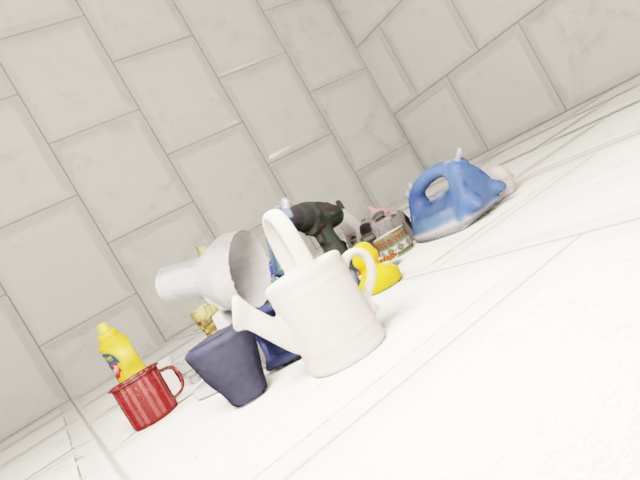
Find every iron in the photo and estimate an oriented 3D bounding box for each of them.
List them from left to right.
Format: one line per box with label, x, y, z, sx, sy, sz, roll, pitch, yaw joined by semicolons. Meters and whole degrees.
iron;0.242;-0.086;1.165;0.119;0.141;0.257;-31;3;-32

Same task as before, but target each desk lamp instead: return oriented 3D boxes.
desk lamp;-0.153;0.112;0.894;0.203;0.213;0.118;-29;3;24

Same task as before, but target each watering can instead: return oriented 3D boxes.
watering can;-0.019;0.055;0.663;0.173;0.194;0.100;-32;3;-35

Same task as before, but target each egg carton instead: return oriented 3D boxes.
egg carton;0.340;-0.104;1.225;0.107;0.069;0.150;-31;3;-35

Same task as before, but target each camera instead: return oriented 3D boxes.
camera;0.173;-0.033;1.412;0.137;0.101;0.143;-32;3;-43

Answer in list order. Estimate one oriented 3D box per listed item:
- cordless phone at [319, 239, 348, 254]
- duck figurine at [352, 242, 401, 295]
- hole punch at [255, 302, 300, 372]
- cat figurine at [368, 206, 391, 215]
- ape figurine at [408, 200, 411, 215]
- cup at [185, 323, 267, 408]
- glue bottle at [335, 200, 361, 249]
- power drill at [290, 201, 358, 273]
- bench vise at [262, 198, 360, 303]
cordless phone;0.015;0.009;1.435;0.094;0.185;0.147;-30;2;-2
duck figurine;0.087;0.044;0.975;0.077;0.086;0.104;-30;2;-13
hole punch;-0.050;0.125;0.836;0.108;0.091;0.101;-30;2;11
cat figurine;0.170;-0.046;1.539;0.067;0.118;0.128;-30;2;6
ape figurine;0.244;-0.067;1.363;0.076;0.092;0.077;-31;3;-29
cup;-0.111;0.162;0.744;0.091;0.095;0.118;-30;2;0
glue bottle;0.087;-0.029;1.515;0.078;0.173;0.037;-28;3;44
power drill;0.012;0.005;1.261;0.075;0.208;0.230;-29;3;27
bench vise;-0.058;0.049;0.991;0.208;0.220;0.121;-31;3;-28
